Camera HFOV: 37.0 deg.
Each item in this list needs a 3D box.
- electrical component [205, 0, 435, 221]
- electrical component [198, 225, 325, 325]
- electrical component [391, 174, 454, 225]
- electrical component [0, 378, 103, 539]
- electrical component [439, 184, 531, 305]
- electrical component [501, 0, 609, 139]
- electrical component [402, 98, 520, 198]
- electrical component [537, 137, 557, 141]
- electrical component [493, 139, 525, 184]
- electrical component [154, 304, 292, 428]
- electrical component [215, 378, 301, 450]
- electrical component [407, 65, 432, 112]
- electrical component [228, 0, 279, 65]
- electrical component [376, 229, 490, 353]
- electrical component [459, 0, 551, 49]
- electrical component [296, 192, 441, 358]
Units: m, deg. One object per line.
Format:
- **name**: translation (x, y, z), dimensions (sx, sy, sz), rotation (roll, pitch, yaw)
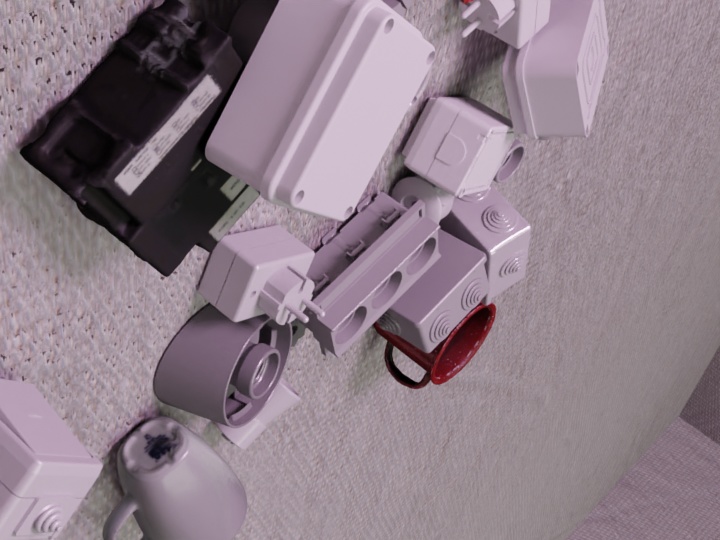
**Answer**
- **electrical component**: translation (-0.018, -0.088, 0.560), dimensions (0.113, 0.057, 0.078), rotation (-62, 157, 8)
- **electrical component**: translation (-0.058, 0.012, 0.738), dimensions (0.066, 0.077, 0.047), rotation (-16, 137, -54)
- **electrical component**: translation (0.058, -0.061, 0.892), dimensions (0.062, 0.048, 0.048), rotation (-35, 151, -49)
- **electrical component**: translation (-0.192, 0.107, 0.599), dimensions (0.061, 0.096, 0.062), rotation (-55, 156, 3)
- **electrical component**: translation (0.105, -0.031, 0.951), dimensions (0.048, 0.099, 0.099), rotation (-31, 151, -15)
- **electrical component**: translation (0.155, -0.165, 0.843), dimensions (0.078, 0.057, 0.113), rotation (67, 35, -46)
- **electrical component**: translation (0.083, -0.102, 0.866), dimensions (0.061, 0.061, 0.096), rotation (-63, 162, 19)
- **electrical component**: translation (0.174, -0.165, 0.958), dimensions (0.079, 0.043, 0.077), rotation (-50, 156, -7)
- **electrical component**: translation (0.113, -0.103, 0.930), dimensions (0.040, 0.046, 0.040), rotation (-41, 153, -26)
- **electrical component**: translation (-0.096, 0.065, 0.788), dimensions (0.099, 0.064, 0.099), rotation (-52, 155, -37)
- **electrical component**: translation (-0.086, 0.113, 0.872), dimensions (0.065, 0.044, 0.044), rotation (-47, 156, -3)
- **electrical component**: translation (0.014, -0.132, 0.709), dimensions (0.055, 0.047, 0.055), rotation (-41, 153, -26)
- **electrical component**: translation (-0.042, -0.128, 0.612), dimensions (0.055, 0.047, 0.055), rotation (-41, 153, -26)
- **electrical component**: translation (0.051, 0.012, 0.911), dimensions (0.100, 0.100, 0.048), rotation (-44, 142, -20)
- **electrical component**: translation (0.097, -0.196, 0.772), dimensions (0.076, 0.047, 0.083), rotation (-44, 155, -20)
- **electrical component**: translation (0.000, 0.000, 0.843), dimensions (0.121, 0.063, 0.078), rotation (-44, 154, -20)
